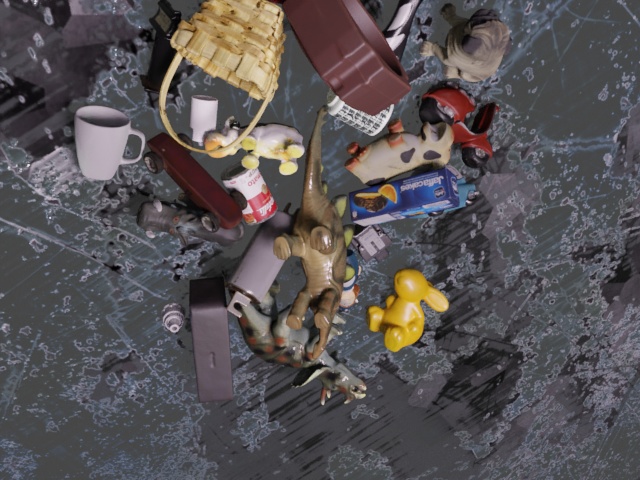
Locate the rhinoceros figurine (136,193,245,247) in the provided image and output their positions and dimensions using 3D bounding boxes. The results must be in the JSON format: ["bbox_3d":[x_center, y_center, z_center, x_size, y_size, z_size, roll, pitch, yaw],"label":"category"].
[{"bbox_3d":[-0.231,-0.028,0.960,0.190,0.112,0.073,13,113,-31],"label":"rhinoceros figurine"}]

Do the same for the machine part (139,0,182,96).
[{"bbox_3d":[-0.249,-0.300,0.845,0.039,0.084,0.138,-6,129,-43],"label":"machine part"}]

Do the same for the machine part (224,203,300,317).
[{"bbox_3d":[-0.105,0.030,1.002,0.079,0.079,0.243,42,65,-29],"label":"machine part"}]

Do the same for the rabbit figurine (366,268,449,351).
[{"bbox_3d":[0.197,0.139,1.170,0.162,0.122,0.173,-6,117,-19],"label":"rabbit figurine"}]

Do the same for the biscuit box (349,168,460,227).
[{"bbox_3d":[0.155,-0.077,1.002,0.203,0.063,0.059,-12,165,30],"label":"biscuit box"}]

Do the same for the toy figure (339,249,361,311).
[{"bbox_3d":[0.052,0.092,1.140,0.064,0.058,0.154,9,122,21],"label":"toy figure"}]

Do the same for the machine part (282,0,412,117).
[{"bbox_3d":[0.042,-0.296,0.818,0.087,0.201,0.201,-34,167,23],"label":"machine part"}]

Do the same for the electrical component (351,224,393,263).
[{"bbox_3d":[0.108,0.008,1.119,0.075,0.048,0.119,-34,119,2],"label":"electrical component"}]

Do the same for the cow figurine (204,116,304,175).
[{"bbox_3d":[-0.113,-0.175,0.938,0.167,0.098,0.068,8,135,-10],"label":"cow figurine"}]

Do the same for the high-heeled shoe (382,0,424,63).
[{"bbox_3d":[0.177,-0.379,0.916,0.249,0.086,0.145,-25,107,13],"label":"high-heeled shoe"}]

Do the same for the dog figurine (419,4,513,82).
[{"bbox_3d":[0.285,-0.322,0.925,0.172,0.191,0.121,11,112,-23],"label":"dog figurine"}]

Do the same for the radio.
[{"bbox_3d":[-0.214,0.193,1.061,0.073,0.131,0.229,-3,116,-12],"label":"radio"}]

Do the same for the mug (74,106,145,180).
[{"bbox_3d":[-0.348,-0.153,0.884,0.109,0.081,0.107,7,125,-24],"label":"mug"}]

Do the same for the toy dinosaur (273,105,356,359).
[{"bbox_3d":[-0.002,-0.003,0.987,0.105,0.198,0.470,5,107,18],"label":"toy dinosaur"}]

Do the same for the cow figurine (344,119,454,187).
[{"bbox_3d":[0.158,-0.158,1.001,0.195,0.085,0.127,-25,132,27],"label":"cow figurine"}]

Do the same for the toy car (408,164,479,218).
[{"bbox_3d":[0.232,-0.103,1.073,0.162,0.109,0.102,-17,98,-18],"label":"toy car"}]

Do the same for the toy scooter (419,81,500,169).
[{"bbox_3d":[0.280,-0.238,1.030,0.183,0.075,0.135,42,74,-15],"label":"toy scooter"}]

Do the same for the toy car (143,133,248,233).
[{"bbox_3d":[-0.213,-0.097,0.916,0.202,0.053,0.089,45,53,-3],"label":"toy car"}]

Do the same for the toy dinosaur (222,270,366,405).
[{"bbox_3d":[-0.075,0.207,1.129,0.404,0.131,0.192,30,103,-21],"label":"toy dinosaur"}]
